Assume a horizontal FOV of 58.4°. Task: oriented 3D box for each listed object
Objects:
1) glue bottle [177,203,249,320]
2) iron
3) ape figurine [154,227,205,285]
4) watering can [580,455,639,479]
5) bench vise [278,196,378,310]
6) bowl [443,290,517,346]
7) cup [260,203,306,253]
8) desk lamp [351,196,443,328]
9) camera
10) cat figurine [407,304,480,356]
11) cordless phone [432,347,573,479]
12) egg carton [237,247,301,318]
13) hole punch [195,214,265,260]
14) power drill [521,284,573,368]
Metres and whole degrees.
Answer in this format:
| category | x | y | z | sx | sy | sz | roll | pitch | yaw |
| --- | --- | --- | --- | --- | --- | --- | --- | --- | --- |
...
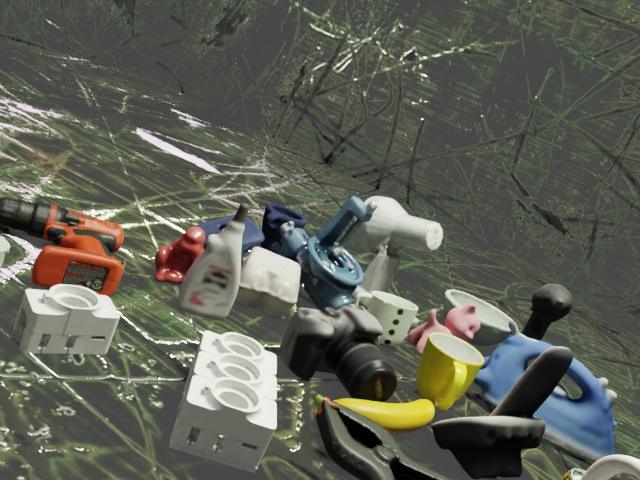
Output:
| category | x | y | z | sx | sy | sz | roll | pitch | yaw |
| --- | --- | --- | --- | --- | --- | --- | --- | --- | --- |
| glue bottle | -0.138 | 0.026 | 0.806 | 0.078 | 0.173 | 0.037 | 18 | 15 | -25 |
| iron | 0.385 | 0.246 | 0.936 | 0.258 | 0.141 | 0.119 | 28 | 14 | 14 |
| ape figurine | -0.205 | 0.021 | 0.878 | 0.077 | 0.092 | 0.076 | 26 | 14 | 9 |
| watering can | 0.236 | 0.271 | 0.486 | 0.173 | 0.194 | 0.100 | 13 | 18 | -37 |
| bench vise | 0.005 | 0.004 | 1.024 | 0.207 | 0.220 | 0.122 | 29 | 15 | 19 |
| bowl | 0.331 | 0.178 | 1.230 | 0.167 | 0.075 | 0.167 | 23 | 14 | -6 |
| cup | -0.092 | -0.017 | 1.201 | 0.091 | 0.095 | 0.118 | 29 | 15 | 18 |
| desk lamp | 0.147 | 0.035 | 1.160 | 0.118 | 0.213 | 0.202 | 10 | 20 | -45 |
| camera | 0.039 | 0.153 | 0.783 | 0.144 | 0.101 | 0.136 | 16 | 16 | -31 |
| cat figurine | 0.241 | 0.160 | 1.056 | 0.128 | 0.118 | 0.067 | 17 | 16 | -28 |
| cordless phone | 0.243 | 0.209 | 0.744 | 0.148 | 0.185 | 0.093 | 12 | 18 | -40 |
| egg carton | -0.086 | 0.067 | 0.955 | 0.107 | 0.069 | 0.150 | 23 | 14 | -7 |
| hole punch | -0.166 | 0.002 | 1.015 | 0.101 | 0.091 | 0.108 | 10 | 20 | -44 |
| power drill | 0.419 | 0.175 | 1.110 | 0.075 | 0.208 | 0.230 | 28 | 14 | 15 |
